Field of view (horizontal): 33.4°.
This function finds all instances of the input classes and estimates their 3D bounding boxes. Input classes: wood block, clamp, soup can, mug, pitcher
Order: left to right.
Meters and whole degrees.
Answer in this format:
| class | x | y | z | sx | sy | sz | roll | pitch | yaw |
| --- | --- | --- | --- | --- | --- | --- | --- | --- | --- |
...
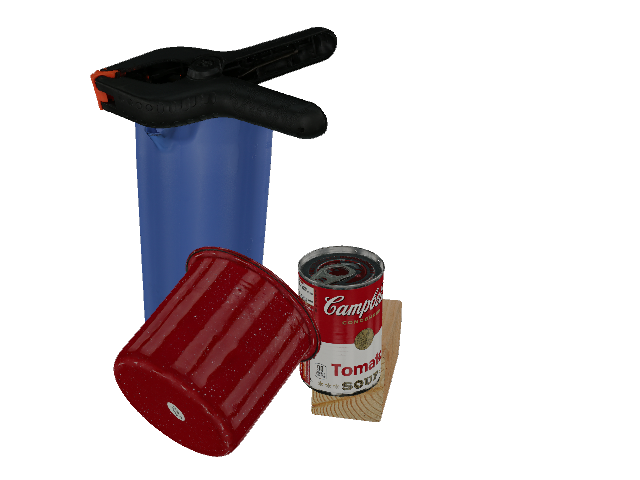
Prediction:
| class | x | y | z | sx | sy | sz | roll | pitch | yaw |
| --- | --- | --- | --- | --- | --- | --- | --- | --- | --- |
| mug | -0.066 | 0.066 | 0.601 | 0.117 | 0.093 | 0.081 | -19 | 28 | 54 |
| pitcher | -0.107 | -0.019 | 1.027 | 0.149 | 0.243 | 0.145 | -2 | 15 | -19 |
| clamp | -0.068 | -0.113 | 0.735 | 0.171 | 0.039 | 0.120 | 6 | 35 | 12 |
| soup can | 0.016 | 0.064 | 0.851 | 0.068 | 0.102 | 0.068 | 0 | 26 | 0 |
| wood block | 0.051 | 0.151 | 1.413 | 0.091 | 0.090 | 0.206 | 5 | 18 | 8 |
